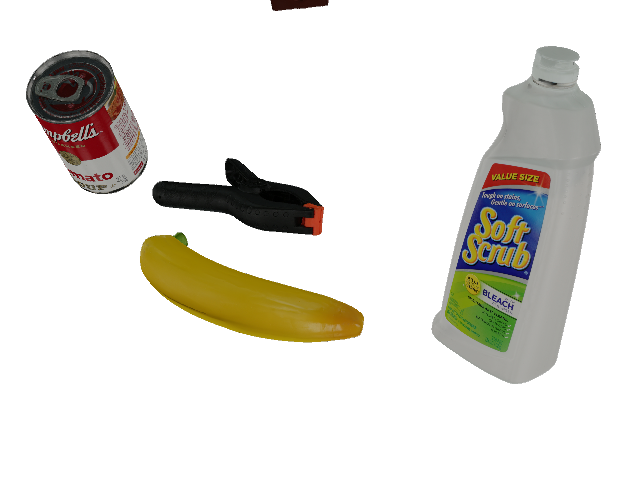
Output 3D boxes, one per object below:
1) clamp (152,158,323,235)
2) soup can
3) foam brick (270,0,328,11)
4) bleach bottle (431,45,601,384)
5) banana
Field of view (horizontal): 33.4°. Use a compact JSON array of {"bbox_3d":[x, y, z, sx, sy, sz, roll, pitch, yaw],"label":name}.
[{"bbox_3d":[-0.076,-0.039,1.031,0.120,0.039,0.172,-25,33,-38],"label":"clamp"},{"bbox_3d":[-0.181,-0.091,0.838,0.068,0.068,0.102,0,-30,8],"label":"soup can"},{"bbox_3d":[-0.022,-0.252,0.950,0.053,0.051,0.078,-4,-41,9],"label":"foam brick"},{"bbox_3d":[0.146,-0.021,0.784,0.067,0.251,0.103,-21,39,-36],"label":"bleach bottle"},{"bbox_3d":[-0.062,0.028,0.699,0.069,0.037,0.198,-25,34,-36],"label":"banana"}]
